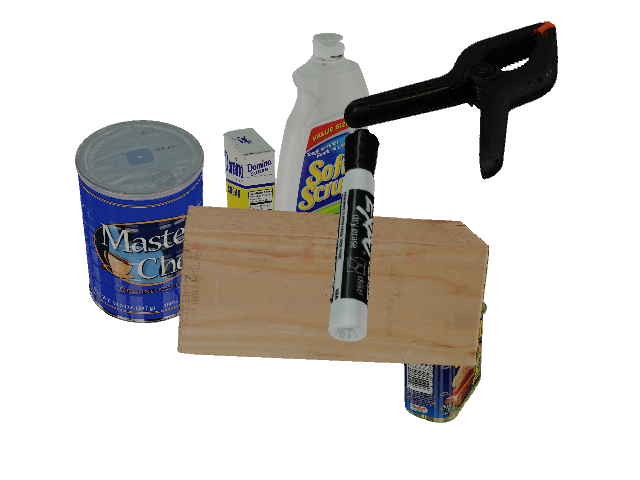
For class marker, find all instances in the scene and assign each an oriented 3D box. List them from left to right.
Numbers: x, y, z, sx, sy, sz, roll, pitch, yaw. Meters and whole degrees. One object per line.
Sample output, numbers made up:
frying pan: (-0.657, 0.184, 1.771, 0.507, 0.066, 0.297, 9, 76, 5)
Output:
marker: (0.018, -0.006, 0.551, 0.020, 0.121, 0.020, 4, -30, 2)

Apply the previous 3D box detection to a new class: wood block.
wood block: (0.005, 0.032, 0.762, 0.206, 0.090, 0.091, 3, 11, -6)

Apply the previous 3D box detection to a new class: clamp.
clamp: (0.147, -0.129, 0.933, 0.209, 0.036, 0.165, -33, 43, -23)

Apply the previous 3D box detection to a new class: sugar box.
sugar box: (-0.085, -0.040, 1.307, 0.048, 0.176, 0.093, -12, 26, -17)

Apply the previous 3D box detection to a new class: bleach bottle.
bleach bottle: (-0.003, -0.084, 1.084, 0.102, 0.251, 0.068, -5, 27, -12)

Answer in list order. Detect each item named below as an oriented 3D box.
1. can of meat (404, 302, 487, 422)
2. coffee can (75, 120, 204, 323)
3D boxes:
can of meat: (0.117, 0.110, 1.008, 0.058, 0.084, 0.101, 11, 29, 26)
coffee can: (-0.149, -0.016, 0.902, 0.103, 0.140, 0.103, 2, 40, -2)
